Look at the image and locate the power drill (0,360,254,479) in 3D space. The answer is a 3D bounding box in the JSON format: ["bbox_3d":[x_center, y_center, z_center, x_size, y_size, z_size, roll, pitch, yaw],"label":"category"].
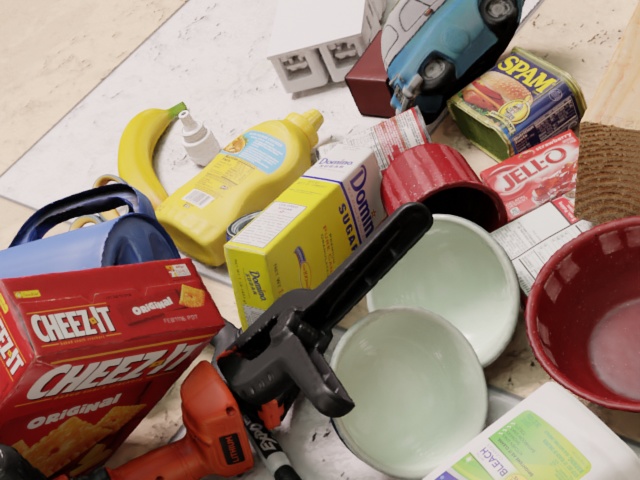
[{"bbox_3d":[-0.145,0.162,0.759,0.187,0.184,0.057,-28,56,-14],"label":"power drill"}]

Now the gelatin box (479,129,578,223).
[{"bbox_3d":[0.188,-0.047,0.899,0.089,0.030,0.073,-24,40,3],"label":"gelatin box"}]

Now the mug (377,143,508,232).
[{"bbox_3d":[0.089,-0.021,0.888,0.117,0.093,0.081,-41,33,13],"label":"mug"}]

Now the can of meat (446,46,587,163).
[{"bbox_3d":[0.176,-0.118,0.963,0.084,0.057,0.102,-36,40,-6],"label":"can of meat"}]

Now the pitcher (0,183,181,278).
[{"bbox_3d":[-0.248,0.050,0.962,0.243,0.145,0.149,-10,21,24],"label":"pitcher"}]

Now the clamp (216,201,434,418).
[{"bbox_3d":[-0.006,0.058,0.741,0.210,0.036,0.164,-23,32,58],"label":"clamp"}]

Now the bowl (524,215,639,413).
[{"bbox_3d":[0.227,0.061,0.737,0.162,0.055,0.162,-13,48,14],"label":"bowl"}]

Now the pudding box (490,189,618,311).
[{"bbox_3d":[0.195,0.009,0.831,0.113,0.039,0.090,-29,41,1],"label":"pudding box"}]

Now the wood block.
[{"bbox_3d":[0.269,-0.103,0.832,0.090,0.091,0.205,12,42,23],"label":"wood block"}]

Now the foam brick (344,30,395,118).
[{"bbox_3d":[0.071,-0.167,1.075,0.051,0.053,0.078,10,54,36],"label":"foam brick"}]

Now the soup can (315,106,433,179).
[{"bbox_3d":[0.054,-0.072,0.971,0.102,0.068,0.068,-22,40,8],"label":"soup can"}]

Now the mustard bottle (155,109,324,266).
[{"bbox_3d":[-0.065,-0.062,1.033,0.191,0.058,0.096,-45,42,-20],"label":"mustard bottle"}]

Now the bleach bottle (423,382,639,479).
[{"bbox_3d":[0.082,0.200,0.673,0.250,0.068,0.103,-36,40,-7],"label":"bleach bottle"}]

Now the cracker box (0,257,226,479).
[{"bbox_3d":[-0.190,0.109,0.772,0.214,0.163,0.072,-48,64,34],"label":"cracker box"}]

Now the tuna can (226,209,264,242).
[{"bbox_3d":[-0.040,-0.001,0.949,0.086,0.034,0.086,-9,19,3],"label":"tuna can"}]

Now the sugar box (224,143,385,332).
[{"bbox_3d":[-0.006,0.001,0.873,0.048,0.093,0.176,13,38,32],"label":"sugar box"}]

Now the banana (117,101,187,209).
[{"bbox_3d":[-0.186,-0.089,1.145,0.070,0.037,0.198,-17,41,13],"label":"banana"}]

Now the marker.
[{"bbox_3d":[-0.042,0.157,0.818,0.020,0.020,0.121,-33,40,-7],"label":"marker"}]

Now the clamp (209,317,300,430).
[{"bbox_3d":[-0.045,0.081,0.877,0.120,0.039,0.172,-23,42,-9],"label":"clamp"}]

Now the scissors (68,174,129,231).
[{"bbox_3d":[-0.196,0.014,1.054,0.096,0.016,0.202,-42,51,13],"label":"scissors"}]
